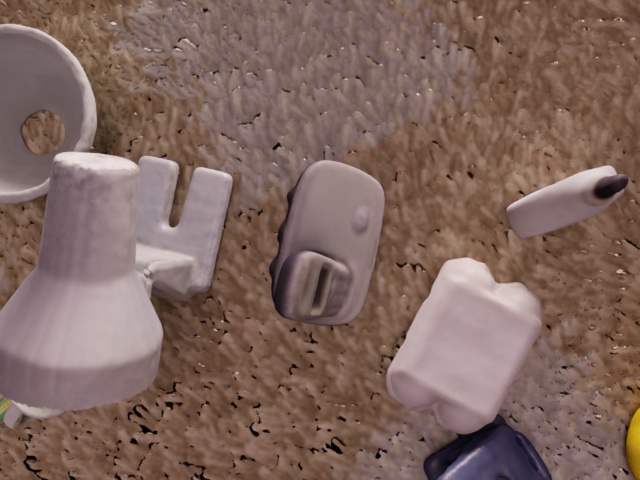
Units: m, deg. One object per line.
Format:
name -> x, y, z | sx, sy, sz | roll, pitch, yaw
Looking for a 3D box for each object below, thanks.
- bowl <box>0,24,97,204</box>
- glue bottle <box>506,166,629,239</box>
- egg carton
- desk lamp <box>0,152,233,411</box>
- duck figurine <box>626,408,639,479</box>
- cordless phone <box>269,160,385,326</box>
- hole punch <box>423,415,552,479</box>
bowl -> -0.287, -0.115, 0.556 | 0.167, 0.075, 0.167 | 0, 87, 3
glue bottle -> 0.213, -0.035, 0.477 | 0.078, 0.173, 0.037 | -28, 86, 1
egg carton -> 0.133, 0.098, 0.526 | 0.107, 0.069, 0.150 | 27, 89, 4
desk lamp -> -0.164, 0.017, 0.474 | 0.118, 0.213, 0.203 | 12, 88, 4
duck figurine -> 0.324, 0.195, 0.503 | 0.077, 0.086, 0.105 | -4, 87, 3
cordless phone -> 0.004, 0.002, 0.480 | 0.094, 0.185, 0.148 | 10, 87, 4
hole punch -> 0.157, 0.225, 0.508 | 0.101, 0.091, 0.108 | -33, 86, 1
